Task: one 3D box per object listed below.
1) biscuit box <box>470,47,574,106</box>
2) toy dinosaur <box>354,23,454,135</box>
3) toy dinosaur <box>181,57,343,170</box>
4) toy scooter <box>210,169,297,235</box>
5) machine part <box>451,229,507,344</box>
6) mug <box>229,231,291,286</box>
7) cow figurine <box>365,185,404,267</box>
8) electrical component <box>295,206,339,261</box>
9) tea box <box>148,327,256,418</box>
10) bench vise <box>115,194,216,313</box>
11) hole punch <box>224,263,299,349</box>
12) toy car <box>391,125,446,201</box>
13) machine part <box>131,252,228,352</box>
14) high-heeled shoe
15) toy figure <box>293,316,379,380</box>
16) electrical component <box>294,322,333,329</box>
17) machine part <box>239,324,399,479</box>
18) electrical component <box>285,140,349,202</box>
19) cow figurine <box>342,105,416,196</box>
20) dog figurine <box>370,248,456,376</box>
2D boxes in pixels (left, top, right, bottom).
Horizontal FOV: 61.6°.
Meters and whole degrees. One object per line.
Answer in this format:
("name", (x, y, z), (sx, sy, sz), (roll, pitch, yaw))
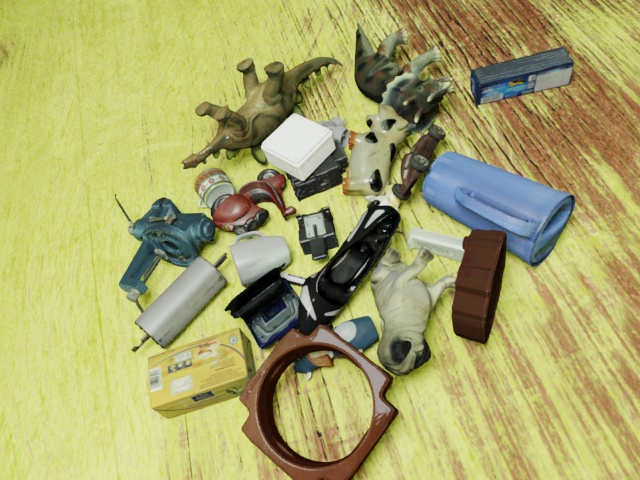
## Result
("biscuit box", (0.429, -0.351, 1.155), (0.203, 0.059, 0.063), (-11, 55, 6))
("toy dinosaur", (0.154, -0.367, 1.212), (0.192, 0.131, 0.405), (-38, 49, -13))
("toy dinosaur", (-0.114, -0.294, 1.172), (0.105, 0.198, 0.471), (34, 70, 32))
("toy scooter", (-0.125, -0.066, 1.095), (0.184, 0.075, 0.135), (-38, 55, -18))
("machine part", (0.250, 0.071, 0.844), (0.056, 0.179, 0.179), (10, 59, 24))
("mug", (-0.114, 0.027, 1.030), (0.107, 0.080, 0.110), (-16, 45, -10))
("cow figurine", (0.108, -0.029, 1.015), (0.098, 0.068, 0.167), (-4, 54, 21))
("electrical component", (-0.002, -0.003, 1.033), (0.075, 0.047, 0.119), (-17, 54, 3))
("tea box", (-0.198, 0.225, 0.912), (0.170, 0.068, 0.098), (-17, 54, 2))
("bench vise", (-0.329, 0.017, 1.062), (0.224, 0.128, 0.240), (8, 53, 21))
("hole punch", (-0.092, 0.117, 0.953), (0.142, 0.092, 0.116), (-40, 15, 0))
("toy car", (0.185, -0.151, 1.025), (0.053, 0.089, 0.202), (34, 43, 2))
("machine part", (-0.257, 0.115, 1.001), (0.079, 0.079, 0.243), (30, 69, 30))
("high-heeled shoe", (0.052, 0.054, 0.888), (0.145, 0.086, 0.249), (-17, 44, 60))
("toy figure", (0.022, 0.176, 0.899), (0.154, 0.057, 0.064), (-25, 19, -1))
("electrical component", (-0.008, 0.144, 0.948), (0.094, 0.021, 0.063), (-34, 55, -10))
("machine part", (-0.001, 0.247, 0.806), (0.201, 0.087, 0.201), (35, 84, 19))
("electrical component", (-0.009, -0.159, 1.139), (0.134, 0.058, 0.115), (-25, 55, -2))
("cow figurine", (0.117, -0.179, 1.077), (0.127, 0.085, 0.195), (10, 82, 2))
("dog figurine", (0.117, 0.121, 0.868), (0.121, 0.172, 0.190), (37, 66, -13))
